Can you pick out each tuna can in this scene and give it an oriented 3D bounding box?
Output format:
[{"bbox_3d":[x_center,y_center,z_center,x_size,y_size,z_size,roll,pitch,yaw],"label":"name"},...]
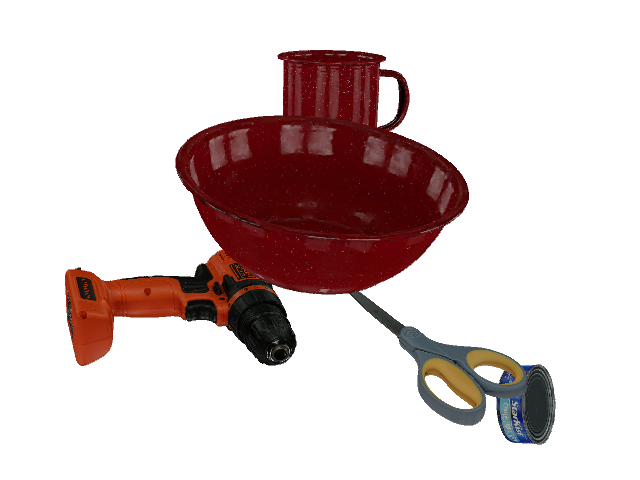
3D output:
[{"bbox_3d":[0.223,0.177,1.158,0.034,0.086,0.086,-4,-2,34],"label":"tuna can"}]

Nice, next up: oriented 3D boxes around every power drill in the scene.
[{"bbox_3d":[-0.127,0.066,0.951,0.187,0.057,0.185,-4,22,-19],"label":"power drill"}]

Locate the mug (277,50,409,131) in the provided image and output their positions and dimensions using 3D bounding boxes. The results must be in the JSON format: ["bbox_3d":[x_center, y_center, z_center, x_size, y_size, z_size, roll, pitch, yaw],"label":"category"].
[{"bbox_3d":[0.020,-0.119,0.924,0.117,0.081,0.093,-3,17,-15],"label":"mug"}]

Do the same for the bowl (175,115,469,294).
[{"bbox_3d":[-0.002,-0.016,0.596,0.162,0.055,0.162,6,27,-3],"label":"bowl"}]

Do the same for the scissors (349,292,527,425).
[{"bbox_3d":[0.096,0.082,0.877,0.096,0.016,0.202,-7,31,-17],"label":"scissors"}]
